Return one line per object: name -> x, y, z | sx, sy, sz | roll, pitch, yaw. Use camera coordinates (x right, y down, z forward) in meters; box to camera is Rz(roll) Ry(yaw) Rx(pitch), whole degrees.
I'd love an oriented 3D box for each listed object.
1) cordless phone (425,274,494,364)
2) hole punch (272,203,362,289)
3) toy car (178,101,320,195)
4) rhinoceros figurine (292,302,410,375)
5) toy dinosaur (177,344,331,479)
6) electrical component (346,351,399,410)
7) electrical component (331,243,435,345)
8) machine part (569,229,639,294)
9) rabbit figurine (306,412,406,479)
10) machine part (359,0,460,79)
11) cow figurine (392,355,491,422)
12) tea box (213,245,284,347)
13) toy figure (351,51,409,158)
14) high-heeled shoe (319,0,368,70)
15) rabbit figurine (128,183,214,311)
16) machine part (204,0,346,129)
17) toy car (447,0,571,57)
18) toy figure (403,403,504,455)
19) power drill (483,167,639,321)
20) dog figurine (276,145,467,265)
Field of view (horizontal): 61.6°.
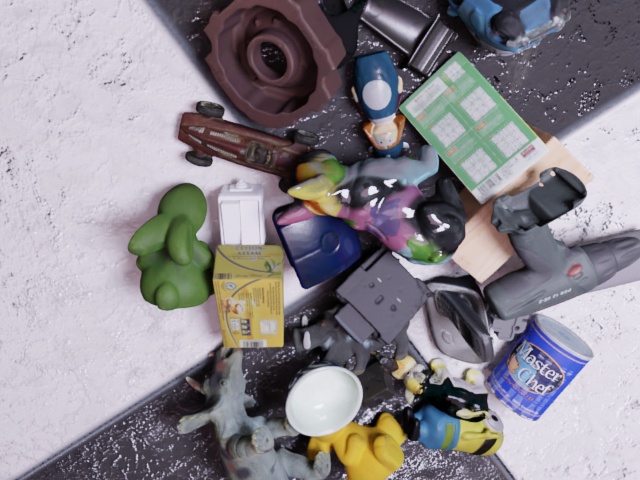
cordless phone -> 0.226, 0.144, 0.802 | 0.089, 0.184, 0.146 | -15, 113, 0
hole punch -> -0.002, -0.002, 0.784 | 0.116, 0.092, 0.142 | -21, 109, 2
toy car -> -0.096, -0.126, 0.745 | 0.202, 0.053, 0.089 | 16, 115, -10
rhinoceros figurine -> 0.052, 0.151, 0.858 | 0.190, 0.073, 0.112 | -12, 114, 3
toy dinosaur -> -0.097, 0.368, 0.881 | 0.192, 0.131, 0.404 | -12, 108, 37
electrical component -> 0.083, 0.232, 0.892 | 0.102, 0.078, 0.045 | -32, 125, 23
electrical component -> 0.084, 0.088, 0.800 | 0.115, 0.058, 0.134 | 44, 80, 3
machine part -> 0.425, 0.039, 0.822 | 0.243, 0.079, 0.079 | -15, 113, 4
rabbit figurine -> 0.044, 0.340, 0.935 | 0.173, 0.122, 0.162 | 44, 115, -4
machine part -> 0.106, -0.274, 0.696 | 0.139, 0.039, 0.084 | 31, 114, -16
cow figurine -> 0.198, 0.251, 0.894 | 0.167, 0.098, 0.068 | 16, 116, -3
tea box -> -0.102, 0.087, 0.797 | 0.098, 0.068, 0.169 | 1, 135, -5
toy figure -> 0.082, -0.174, 0.730 | 0.064, 0.058, 0.154 | 6, 122, 37
high-heeled shoe -> -0.034, -0.331, 0.665 | 0.248, 0.086, 0.145 | 48, 136, -2
rabbit figurine -> -0.209, 0.004, 0.757 | 0.121, 0.159, 0.170 | 8, 98, 5
machine part -> -0.056, -0.227, 0.664 | 0.180, 0.056, 0.179 | 15, 133, 17
toy car -> 0.226, -0.283, 0.657 | 0.109, 0.162, 0.102 | -30, 156, 1
toy figure -> 0.233, 0.329, 0.940 | 0.180, 0.082, 0.089 | 5, 132, -12
power drill -> 0.318, 0.004, 0.713 | 0.232, 0.086, 0.207 | -29, 136, 6
dog figurine -> 0.059, -0.040, 0.700 | 0.219, 0.191, 0.108 | -11, 156, -20
